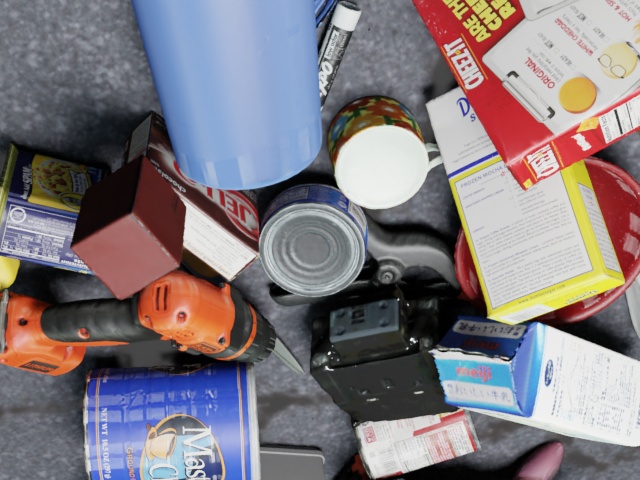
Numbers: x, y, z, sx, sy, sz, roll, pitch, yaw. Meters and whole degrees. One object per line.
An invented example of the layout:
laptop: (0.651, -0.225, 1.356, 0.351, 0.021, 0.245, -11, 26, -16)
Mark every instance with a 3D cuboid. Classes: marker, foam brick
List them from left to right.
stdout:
foam brick: (-0.126, -0.009, 0.712, 0.051, 0.078, 0.053, -29, 119, 15)
marker: (0.001, -0.120, 0.797, 0.020, 0.020, 0.121, 15, 118, -15)

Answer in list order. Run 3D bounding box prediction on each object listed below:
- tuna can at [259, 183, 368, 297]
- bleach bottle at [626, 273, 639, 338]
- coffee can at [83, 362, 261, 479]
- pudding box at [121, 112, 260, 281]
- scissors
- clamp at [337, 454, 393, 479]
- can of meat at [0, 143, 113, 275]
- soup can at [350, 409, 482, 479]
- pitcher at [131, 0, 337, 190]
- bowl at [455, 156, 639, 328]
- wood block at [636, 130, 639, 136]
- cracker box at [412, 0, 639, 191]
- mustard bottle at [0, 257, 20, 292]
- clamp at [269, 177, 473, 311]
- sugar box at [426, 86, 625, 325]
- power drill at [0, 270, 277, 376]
tuna can: (-0.005, 0.001, 0.829, 0.086, 0.033, 0.086, 2, 118, 3)
bleach bottle: (0.388, 0.019, 0.901, 0.251, 0.068, 0.102, -19, 124, 3)
coffee can: (-0.123, 0.156, 0.903, 0.140, 0.103, 0.103, -3, 122, -4)
pudding box: (-0.096, -0.033, 0.798, 0.113, 0.090, 0.039, 37, 112, -24)
scissors: (-0.092, 0.056, 0.897, 0.096, 0.016, 0.201, -19, 122, 8)
clamp: (0.055, 0.298, 1.047, 0.164, 0.036, 0.210, -1, 118, -10)
can of meat: (-0.197, -0.022, 0.788, 0.083, 0.102, 0.057, 12, 118, -16)
soup can: (0.086, 0.170, 0.955, 0.102, 0.068, 0.068, -19, 121, 6)
pitcher: (-0.054, -0.163, 0.711, 0.149, 0.145, 0.243, -1, 126, 9)
bowl: (0.183, -0.008, 0.864, 0.162, 0.055, 0.162, -3, 121, -5)
wood block: (0.351, -0.111, 0.800, 0.206, 0.090, 0.090, -41, 117, 17)
cracker box: (0.188, -0.156, 0.711, 0.214, 0.164, 0.072, -30, 155, 12)
mustard bottle: (-0.308, -0.035, 0.792, 0.096, 0.058, 0.191, -16, 122, 8)
clamp: (0.045, 0.028, 0.882, 0.171, 0.039, 0.120, 25, 122, -12)
sugar box: (0.145, -0.037, 0.769, 0.093, 0.176, 0.048, -24, 156, 29)
power drill: (-0.142, 0.070, 0.835, 0.188, 0.057, 0.184, -8, 161, 17)
